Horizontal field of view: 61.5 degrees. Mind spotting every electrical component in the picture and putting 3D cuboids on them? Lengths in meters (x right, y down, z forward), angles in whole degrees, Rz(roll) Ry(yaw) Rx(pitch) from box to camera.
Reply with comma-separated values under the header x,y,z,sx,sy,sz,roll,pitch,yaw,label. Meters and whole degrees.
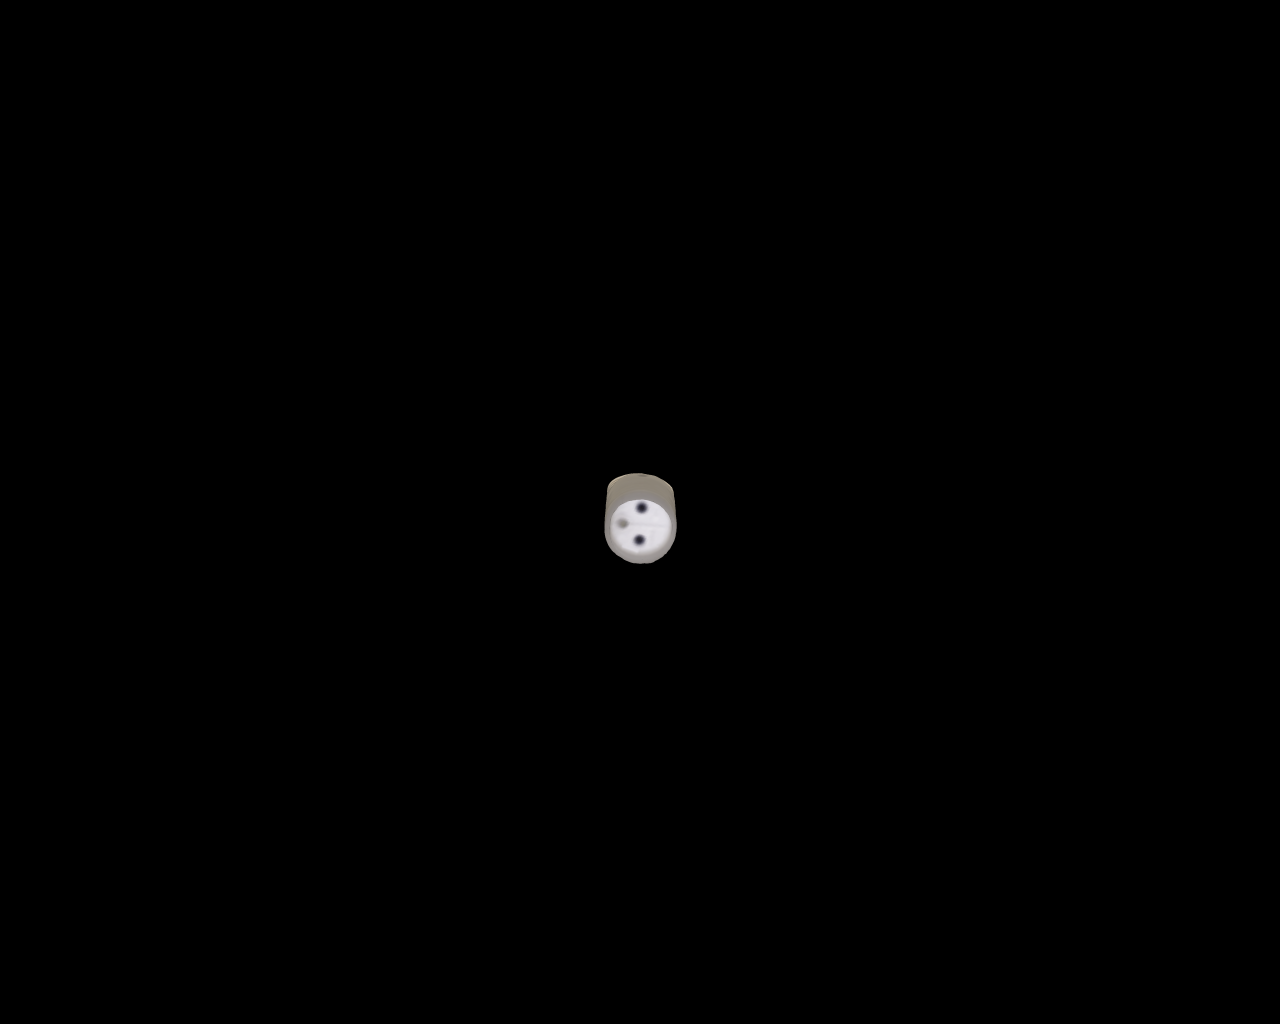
x,y,z,sx,sy,sz,roll,pitch,yaw,label
0.001,-0.003,0.650,0.043,0.043,0.081,0,20,0,electrical component
